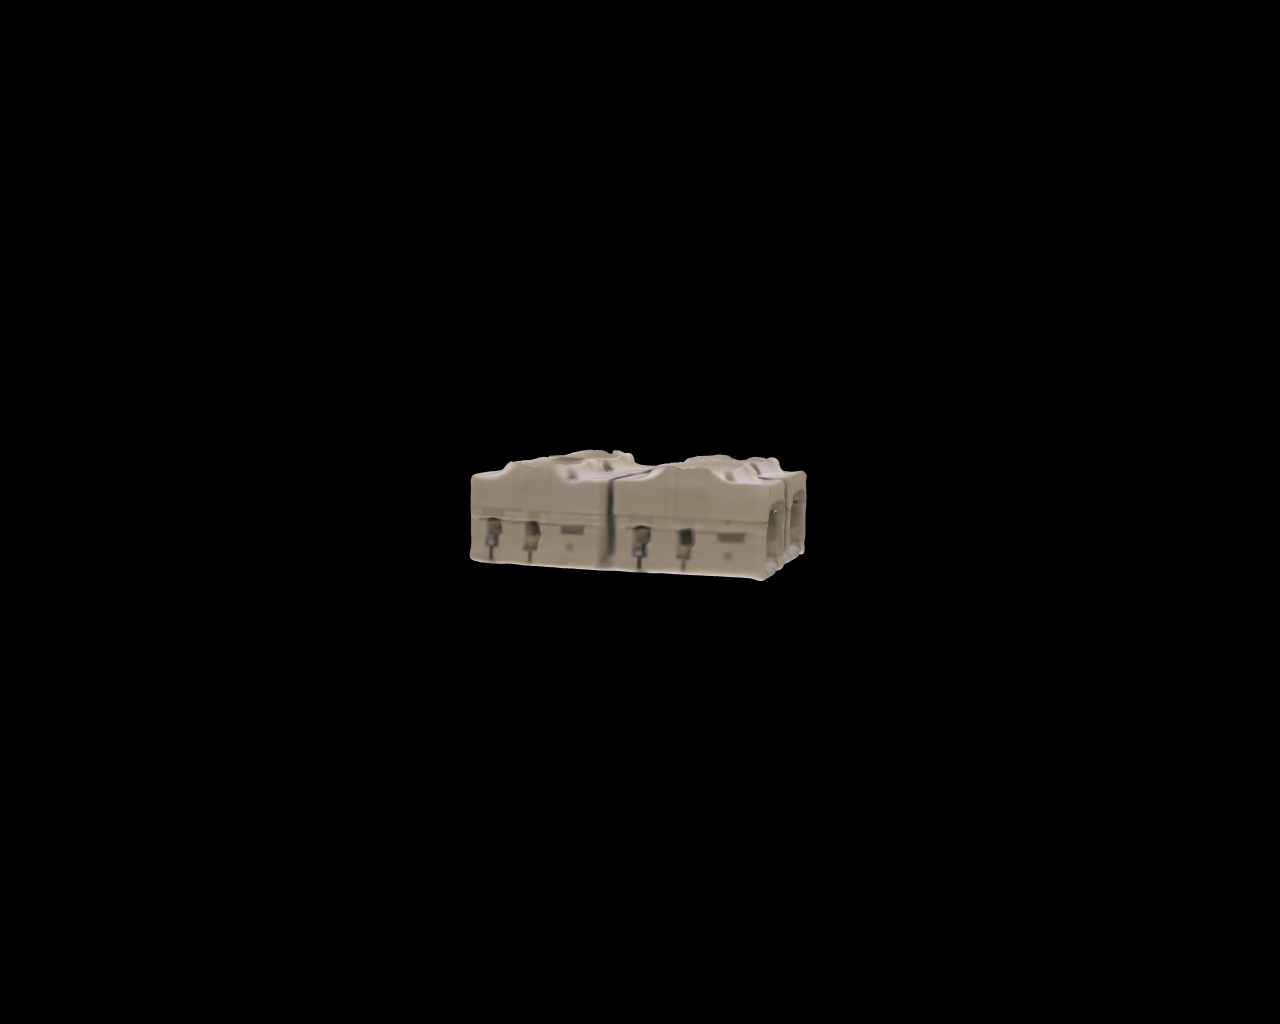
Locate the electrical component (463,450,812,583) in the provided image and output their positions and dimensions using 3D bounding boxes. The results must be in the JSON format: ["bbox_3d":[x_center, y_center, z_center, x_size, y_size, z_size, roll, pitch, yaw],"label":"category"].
[{"bbox_3d":[0.001,-0.003,0.650,0.186,0.060,0.105,3,8,22],"label":"electrical component"}]
